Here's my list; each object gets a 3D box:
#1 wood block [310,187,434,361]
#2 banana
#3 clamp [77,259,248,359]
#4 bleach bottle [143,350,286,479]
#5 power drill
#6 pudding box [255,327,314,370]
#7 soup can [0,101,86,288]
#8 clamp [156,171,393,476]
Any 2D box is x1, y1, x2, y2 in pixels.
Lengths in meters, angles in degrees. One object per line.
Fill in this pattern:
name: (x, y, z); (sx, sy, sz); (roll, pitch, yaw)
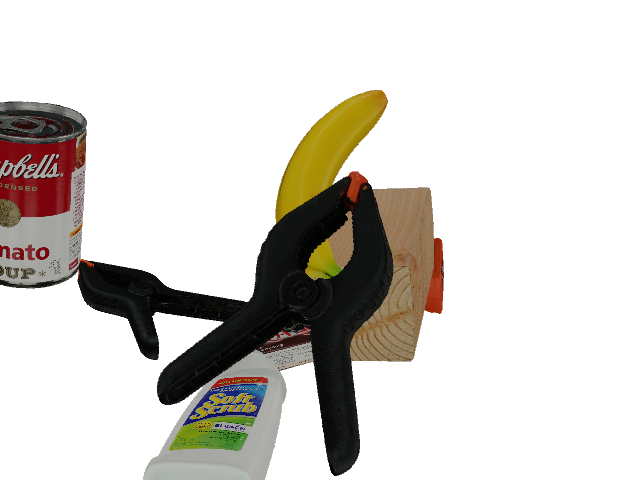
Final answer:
wood block: (0.052, 0.026, 0.994); (0.091, 0.090, 0.206); (-1, 22, 11)
banana: (0.005, -0.044, 0.816); (0.069, 0.197, 0.037); (13, -34, -3)
clamp: (-0.198, 0.069, 1.169); (0.210, 0.036, 0.164); (19, 21, 25)
bleach bottle: (-0.091, 0.175, 1.029); (0.102, 0.068, 0.250); (0, 21, 6)
power drill: (0.045, 0.047, 1.214); (0.188, 0.057, 0.184); (0, 29, 9)
pudding box: (-0.054, 0.137, 1.431); (0.113, 0.039, 0.090); (-14, 24, -30)
soup can: (-0.185, -0.029, 0.677); (0.068, 0.102, 0.068); (7, 25, -3)
clamp: (-0.001, 0.044, 0.599); (0.120, 0.171, 0.039); (29, -14, 16)
